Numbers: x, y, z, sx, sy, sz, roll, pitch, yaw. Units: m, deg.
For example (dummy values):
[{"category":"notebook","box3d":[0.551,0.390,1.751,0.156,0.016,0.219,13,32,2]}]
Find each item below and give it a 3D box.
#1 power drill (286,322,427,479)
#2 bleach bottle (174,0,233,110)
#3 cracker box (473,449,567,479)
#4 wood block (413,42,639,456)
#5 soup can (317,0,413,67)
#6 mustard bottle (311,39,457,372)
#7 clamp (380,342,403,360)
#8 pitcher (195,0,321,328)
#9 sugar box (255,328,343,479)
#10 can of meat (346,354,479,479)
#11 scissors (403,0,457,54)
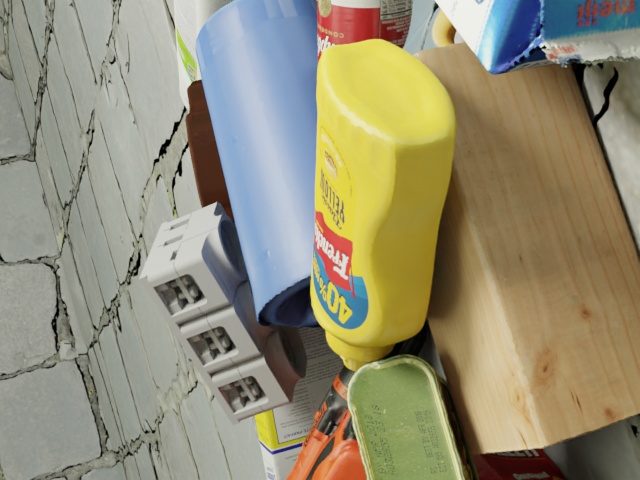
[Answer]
[{"category":"power drill","box3d":[0.027,0.146,0.754,0.187,0.057,0.184,-76,11,-77]},{"category":"bleach bottle","box3d":[-0.111,-0.209,1.047,0.251,0.068,0.102,105,146,-56]},{"category":"cracker box","box3d":[0.116,0.239,0.634,0.164,0.072,0.214,-61,39,21]},{"category":"wood block","box3d":[0.105,0.002,0.577,0.091,0.090,0.206,142,112,-68]},{"category":"soup can","box3d":[0.031,-0.160,0.697,0.069,0.068,0.102,-133,36,-53]},{"category":"mustard bottle","box3d":[0.027,-0.001,0.564,0.096,0.058,0.192,-121,25,-44]},{"category":"clamp","box3d":[0.074,-0.001,0.682,0.039,0.120,0.171,18,102,27]},{"category":"pitcher","box3d":[-0.006,-0.067,0.794,0.145,0.149,0.243,87,166,-69]},{"category":"sugar box","box3d":[-0.012,0.152,0.971,0.048,0.093,0.176,-157,56,-67]},{"category":"can of meat","box3d":[0.054,0.119,0.602,0.084,0.057,0.102,53,-159,-70]},{"category":"scissors","box3d":[0.052,-0.123,0.658,0.202,0.016,0.096,-34,59,48]}]
